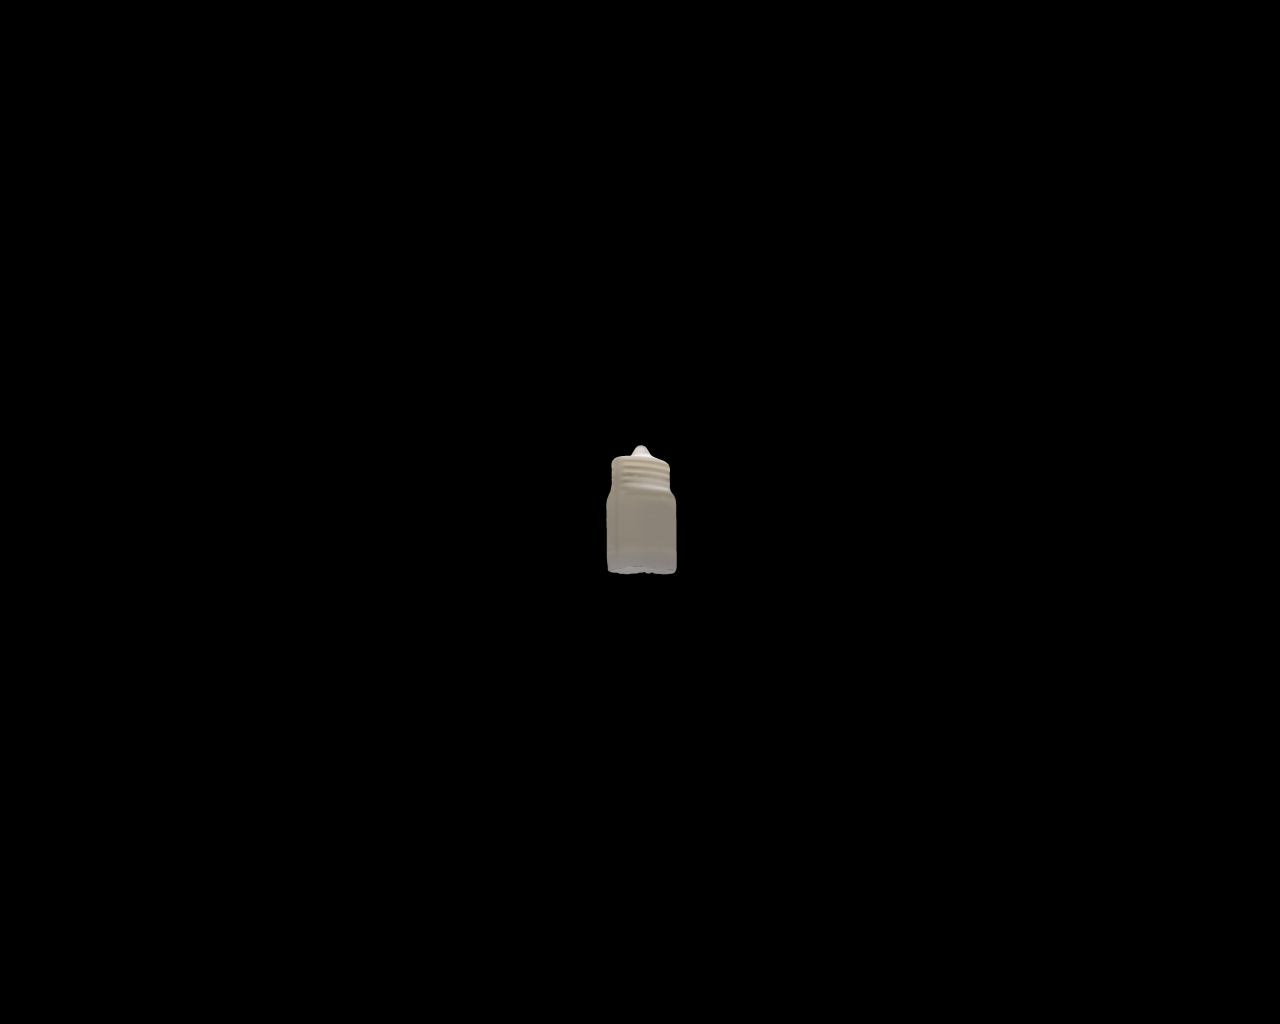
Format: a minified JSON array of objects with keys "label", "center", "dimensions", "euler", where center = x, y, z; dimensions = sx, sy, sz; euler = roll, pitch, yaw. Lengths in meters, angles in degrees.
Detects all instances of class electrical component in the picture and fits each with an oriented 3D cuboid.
[{"label":"electrical component","center":[0.001,-0.003,0.650],"dimensions":[0.043,0.081,0.043],"euler":[0,-8,0]}]
